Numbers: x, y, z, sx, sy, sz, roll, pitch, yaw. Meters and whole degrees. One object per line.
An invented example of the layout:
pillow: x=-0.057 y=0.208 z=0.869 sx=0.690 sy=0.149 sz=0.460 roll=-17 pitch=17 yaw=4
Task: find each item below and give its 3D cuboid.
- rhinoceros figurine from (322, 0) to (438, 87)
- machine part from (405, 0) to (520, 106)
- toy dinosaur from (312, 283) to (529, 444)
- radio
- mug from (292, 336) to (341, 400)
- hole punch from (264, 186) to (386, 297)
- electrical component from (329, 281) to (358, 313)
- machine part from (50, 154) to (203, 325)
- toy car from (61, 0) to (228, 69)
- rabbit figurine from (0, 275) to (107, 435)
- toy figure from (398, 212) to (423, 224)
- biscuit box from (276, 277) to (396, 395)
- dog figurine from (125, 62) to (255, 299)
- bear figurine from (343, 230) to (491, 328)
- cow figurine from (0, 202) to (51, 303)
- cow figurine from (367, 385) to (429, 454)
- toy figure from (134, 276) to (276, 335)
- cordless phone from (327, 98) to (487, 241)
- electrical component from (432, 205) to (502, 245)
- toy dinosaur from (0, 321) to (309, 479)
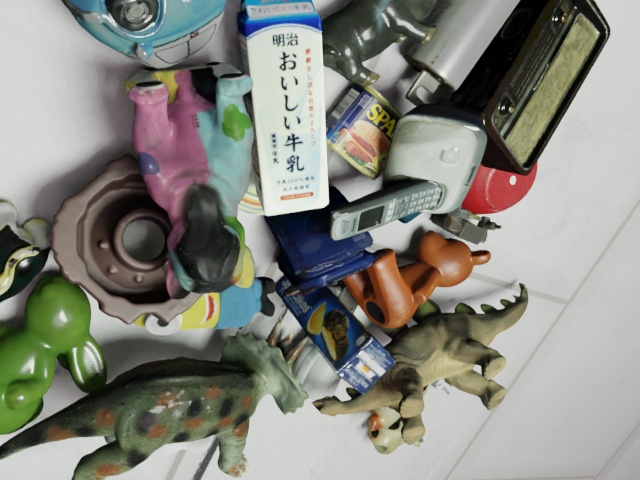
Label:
rhinoceros figurine: x=0.070 y=-0.258 z=0.590 sx=0.190 sy=0.073 sz=0.112 roll=-44 pitch=118 yaw=5
machine part: x=0.178 y=-0.266 z=0.631 sx=0.079 sy=0.079 sz=0.243 roll=27 pitch=105 yaw=-36
toy dinosaur: x=0.188 y=0.162 z=0.816 sx=0.471 sy=0.199 sz=0.104 roll=-13 pitch=124 yaw=-27
radio: x=0.263 y=-0.211 z=0.682 sx=0.131 sy=0.073 sz=0.229 roll=33 pitch=86 yaw=-37
mug: x=-0.002 y=0.174 z=0.797 sx=0.109 sy=0.081 sz=0.107 roll=11 pitch=106 yaw=-63
hole punch: x=-0.001 y=-0.002 z=0.680 sx=0.142 sy=0.116 sz=0.092 roll=-20 pitch=117 yaw=-16
electrical component: x=0.037 y=0.093 z=0.810 sx=0.094 sy=0.021 sz=0.063 roll=12 pitch=112 yaw=-33
machine part: x=-0.187 y=0.001 z=0.571 sx=0.179 sy=0.056 sz=0.179 roll=3 pitch=83 yaw=-27
toy car: x=-0.146 y=-0.216 z=0.490 sx=0.162 sy=0.109 sz=0.102 roll=-31 pitch=151 yaw=-21
rabbit figurine: x=-0.312 y=0.126 z=0.596 sx=0.170 sy=0.121 sz=0.159 roll=-53 pitch=132 yaw=-9
toy figure: x=0.150 y=-0.093 z=0.734 sx=0.154 sy=0.058 sz=0.064 roll=-49 pitch=138 yaw=1
biscuit box: x=0.011 y=0.103 z=0.687 sx=0.059 sy=0.203 sz=0.062 roll=-45 pitch=127 yaw=-1
dog figurine: x=-0.119 y=-0.053 z=0.525 sx=0.108 sy=0.192 sz=0.219 roll=-8 pitch=115 yaw=-16
bear figurine: x=0.140 y=0.035 z=0.772 sx=0.196 sy=0.120 sz=0.131 roll=-35 pitch=105 yaw=-24
cow figurine: x=-0.347 y=0.047 z=0.538 sx=0.167 sy=0.098 sz=0.068 roll=-42 pitch=135 yaw=1
cow figurine: x=0.137 y=0.295 z=0.948 sx=0.127 sy=0.086 sz=0.194 roll=6 pitch=115 yaw=-23
toy figure: x=-0.147 y=0.075 z=0.668 sx=0.180 sy=0.089 sz=0.082 roll=-1 pitch=78 yaw=-36
cordless phone: x=0.088 y=-0.075 z=0.616 sx=0.184 sy=0.089 sz=0.146 roll=-23 pitch=147 yaw=-22
electrical component: x=0.216 y=-0.025 z=0.795 sx=0.102 sy=0.078 sz=0.045 roll=18 pitch=104 yaw=-34
toy dinosaur: x=-0.170 y=0.194 z=0.641 sx=0.404 sy=0.131 sz=0.192 roll=4 pitch=118 yaw=-43
